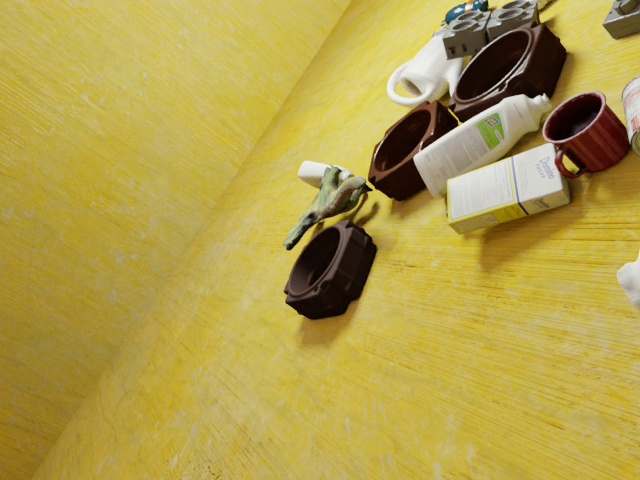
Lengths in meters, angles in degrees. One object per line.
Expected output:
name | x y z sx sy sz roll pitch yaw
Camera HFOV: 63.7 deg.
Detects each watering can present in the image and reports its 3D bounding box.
watering can | 0.300 -0.405 1.257 0.102 0.225 0.352 41 -2 -35

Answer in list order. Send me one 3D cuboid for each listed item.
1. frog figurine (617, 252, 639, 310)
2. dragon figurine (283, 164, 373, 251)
frog figurine | 0.362 0.007 0.487 0.158 0.140 0.121 -16 -29 40
dragon figurine | 0.004 -0.063 1.250 0.122 0.242 0.412 38 3 -5
